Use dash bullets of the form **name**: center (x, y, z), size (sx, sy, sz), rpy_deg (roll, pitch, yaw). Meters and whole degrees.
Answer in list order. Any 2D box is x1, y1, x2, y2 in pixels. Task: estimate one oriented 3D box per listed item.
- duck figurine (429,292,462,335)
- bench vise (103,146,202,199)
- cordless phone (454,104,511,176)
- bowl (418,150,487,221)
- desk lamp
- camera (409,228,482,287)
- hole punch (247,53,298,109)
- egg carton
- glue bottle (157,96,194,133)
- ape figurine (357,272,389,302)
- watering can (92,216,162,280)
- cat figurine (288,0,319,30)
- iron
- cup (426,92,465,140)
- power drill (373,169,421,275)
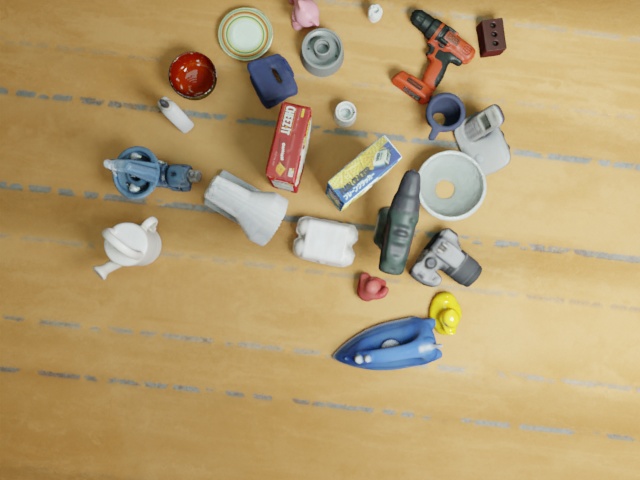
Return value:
- **duck figurine**: center (0.303, 0.177, 1.356), size (0.077, 0.086, 0.105), rpy_deg (-2, 89, -1)
- **bench vise**: center (-0.382, -0.163, 1.284), size (0.207, 0.219, 0.121), rpy_deg (-15, 89, -1)
- **cordless phone**: center (0.390, -0.232, 1.318), size (0.094, 0.185, 0.147), rpy_deg (-29, 89, -1)
- **bowl**: center (0.305, -0.126, 1.369), size (0.167, 0.074, 0.167), rpy_deg (0, 89, -1)
- **desk lamp**: center (-0.173, -0.078, 1.289), size (0.203, 0.213, 0.118), rpy_deg (29, 88, 0)
- **camera**: center (0.304, 0.062, 1.351), size (0.137, 0.100, 0.143), rpy_deg (38, 88, 0)
- **hole punch**: center (-0.111, -0.384, 1.359), size (0.101, 0.091, 0.109), rpy_deg (-28, 89, -1)
- **egg carton**: center (0.013, 0.005, 1.363), size (0.150, 0.069, 0.107), rpy_deg (10, 88, -1)
- **glue bottle**: center (-0.340, -0.296, 1.312), size (0.037, 0.173, 0.078), rpy_deg (-44, 89, -2)
- **ape figurine**: center (0.123, 0.111, 1.351), size (0.076, 0.092, 0.078), rpy_deg (-35, 89, -2)
- **watering can**: center (-0.435, 0.017, 1.292), size (0.101, 0.194, 0.173), rpy_deg (21, 88, 0)
- **cat figurine**: center (-0.039, -0.553, 1.351), size (0.067, 0.117, 0.128), rpy_deg (-12, 89, -1)
- **iron**: center (0.158, 0.257, 1.323), size (0.258, 0.141, 0.119), rpy_deg (-12, 89, -1)
- **cup**: center (0.284, -0.283, 1.362), size (0.091, 0.095, 0.118), rpy_deg (28, 88, 0)
- **power drill**: center (0.174, -0.036, 1.297), size (0.075, 0.208, 0.230), rpy_deg (10, 88, 0)
